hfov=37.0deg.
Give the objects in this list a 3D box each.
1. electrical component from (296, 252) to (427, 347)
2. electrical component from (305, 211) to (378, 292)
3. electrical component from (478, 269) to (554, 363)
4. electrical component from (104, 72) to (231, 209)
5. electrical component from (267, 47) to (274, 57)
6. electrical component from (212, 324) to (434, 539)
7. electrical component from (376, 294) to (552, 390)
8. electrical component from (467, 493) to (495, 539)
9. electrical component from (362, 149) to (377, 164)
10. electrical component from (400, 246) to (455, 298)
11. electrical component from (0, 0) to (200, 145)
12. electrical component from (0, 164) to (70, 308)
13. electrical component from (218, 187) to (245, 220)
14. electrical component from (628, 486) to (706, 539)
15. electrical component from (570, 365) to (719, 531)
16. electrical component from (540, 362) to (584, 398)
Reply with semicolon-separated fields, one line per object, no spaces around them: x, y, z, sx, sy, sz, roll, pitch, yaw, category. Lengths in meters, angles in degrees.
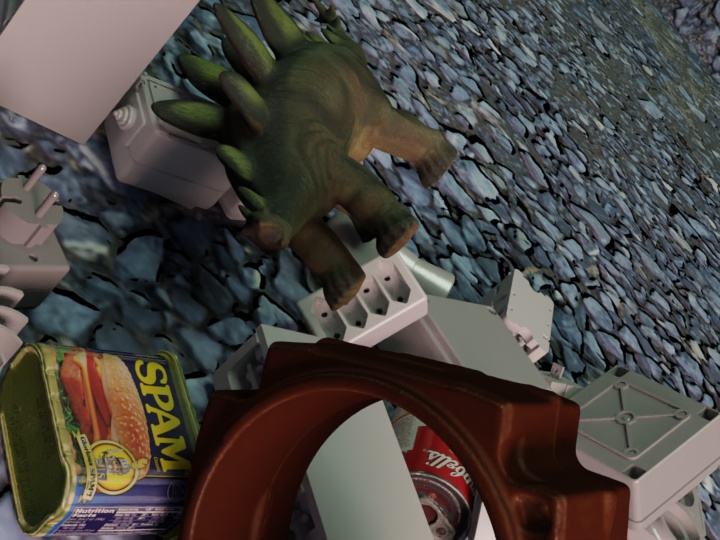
0.003;0.034;0.793;0.047;0.083;0.075;58;-7;19;electrical component
0.000;0.000;0.851;0.079;0.043;0.077;41;30;-13;electrical component
0.131;0.051;0.947;0.050;0.056;0.089;41;29;-10;electrical component
-0.138;-0.089;0.763;0.096;0.061;0.061;17;40;-42;electrical component
-0.093;-0.165;0.935;0.040;0.040;0.078;37;31;-18;electrical component
-0.026;0.117;0.654;0.089;0.062;0.150;16;41;-42;electrical component
0.082;0.078;0.840;0.109;0.056;0.108;11;37;-46;electrical component
0.095;0.163;0.704;0.099;0.064;0.099;-2;90;-80;electrical component
-0.010;-0.111;0.960;0.045;0.055;0.045;33;32;-24;electrical component
0.041;0.004;0.904;0.065;0.044;0.044;35;31;-10;electrical component
-0.182;-0.168;0.709;0.089;0.150;0.061;26;37;-33;electrical component
-0.192;-0.027;0.599;0.047;0.077;0.065;1;53;-52;electrical component
-0.078;-0.087;0.850;0.100;0.048;0.099;1;52;-52;electrical component
0.244;0.195;0.911;0.089;0.062;0.150;39;30;-14;electrical component
0.214;0.139;0.860;0.109;0.056;0.109;-29;34;-28;electrical component
0.150;0.110;0.903;0.055;0.066;0.048;12;9;-34;electrical component
